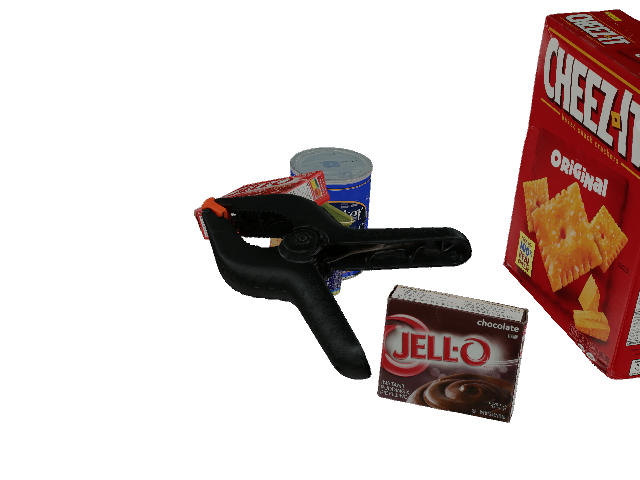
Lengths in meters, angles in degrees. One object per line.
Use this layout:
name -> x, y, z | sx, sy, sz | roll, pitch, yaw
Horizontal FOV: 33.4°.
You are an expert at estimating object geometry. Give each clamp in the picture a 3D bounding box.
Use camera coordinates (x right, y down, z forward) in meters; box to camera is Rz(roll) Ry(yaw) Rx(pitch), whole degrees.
clamp -> -0.009, 0.019, 0.640 | 0.172, 0.039, 0.120 | 13, 42, 27

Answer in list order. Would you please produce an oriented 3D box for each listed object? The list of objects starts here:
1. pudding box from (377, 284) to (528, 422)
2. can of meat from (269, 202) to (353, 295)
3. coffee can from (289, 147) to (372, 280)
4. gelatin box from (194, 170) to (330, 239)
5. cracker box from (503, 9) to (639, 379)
pudding box -> 0.106, 0.091, 0.866 | 0.113, 0.090, 0.039 | 9, 22, 12
can of meat -> -0.014, 0.004, 1.138 | 0.057, 0.084, 0.102 | -4, 21, -32
coffee can -> 0.011, -0.034, 1.347 | 0.103, 0.140, 0.103 | 2, 27, -1
gelatin box -> -0.049, -0.030, 0.888 | 0.089, 0.030, 0.073 | -8, 15, 36
cracker box -> 0.206, -0.034, 0.757 | 0.072, 0.214, 0.164 | -8, 32, -17
